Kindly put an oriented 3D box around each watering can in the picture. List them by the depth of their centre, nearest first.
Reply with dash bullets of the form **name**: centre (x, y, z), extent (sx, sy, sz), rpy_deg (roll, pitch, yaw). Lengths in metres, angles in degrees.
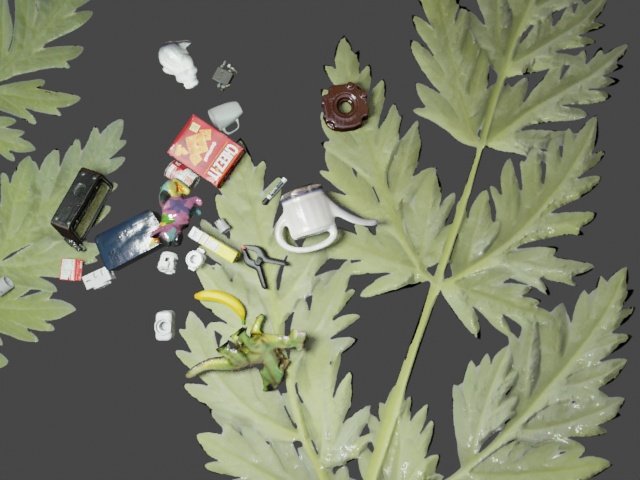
- **watering can**: centre (0.005, -0.088, 1.753), extent (0.348, 0.103, 0.225), rpy_deg (-18, 86, -2)

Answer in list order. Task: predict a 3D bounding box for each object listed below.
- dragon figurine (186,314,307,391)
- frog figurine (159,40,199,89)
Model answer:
- **dragon figurine**: centre (-0.221, 0.408, 1.719), extent (0.409, 0.123, 0.242), rpy_deg (-38, 95, 5)
- **frog figurine**: centre (-0.491, -0.604, 1.789), extent (0.137, 0.123, 0.159), rpy_deg (-5, 96, 32)
